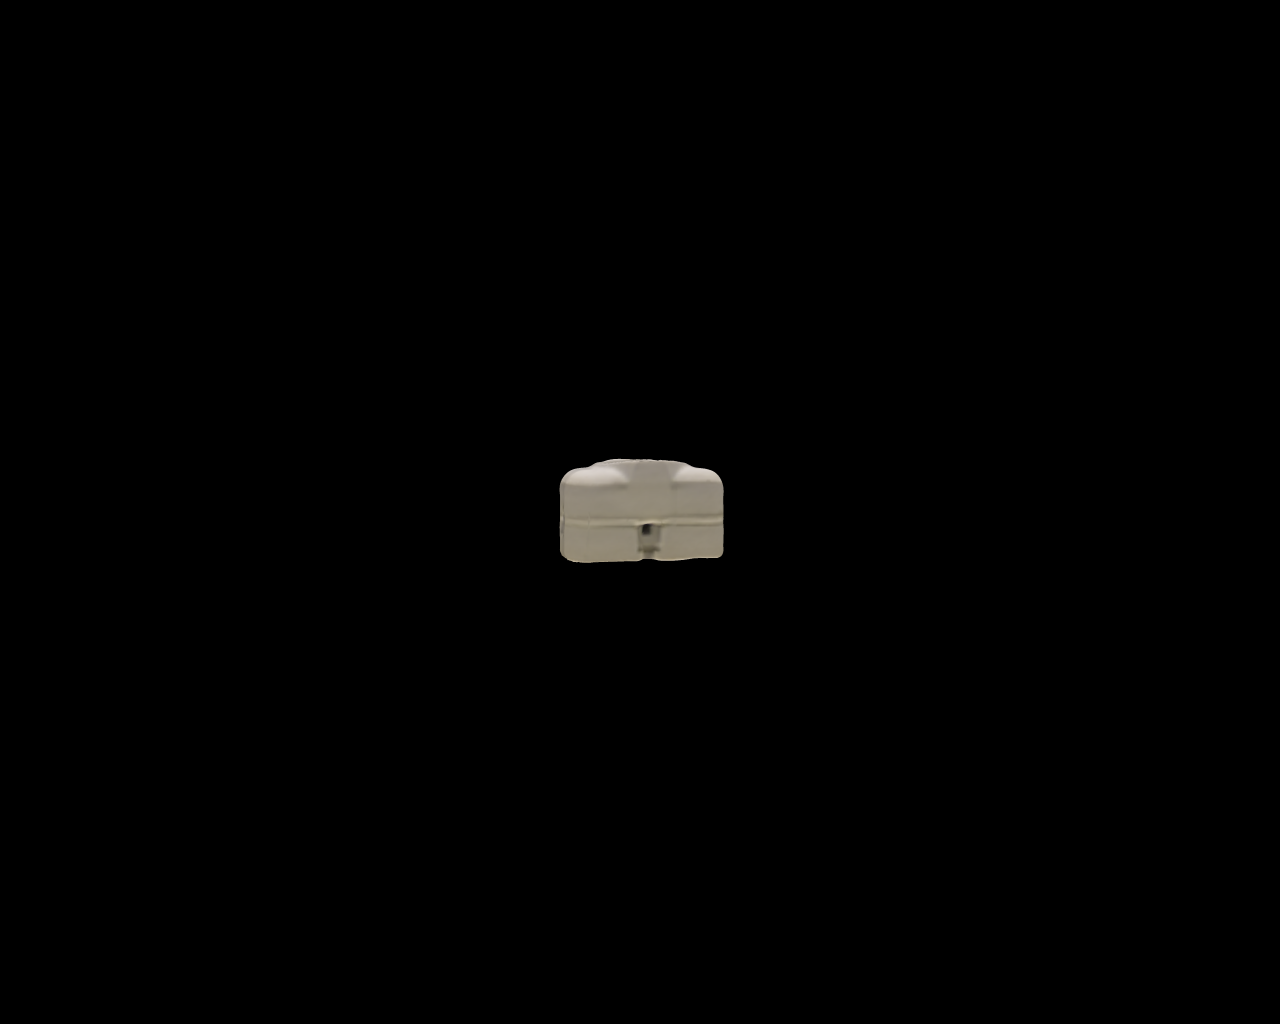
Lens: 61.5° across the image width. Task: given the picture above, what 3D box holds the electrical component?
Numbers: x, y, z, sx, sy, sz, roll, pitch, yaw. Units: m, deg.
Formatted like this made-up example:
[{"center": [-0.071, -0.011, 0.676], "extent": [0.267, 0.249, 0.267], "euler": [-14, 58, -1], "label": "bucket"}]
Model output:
[{"center": [0.001, -0.003, 0.650], "extent": [0.095, 0.059, 0.054], "euler": [-1, 4, -11], "label": "electrical component"}]
